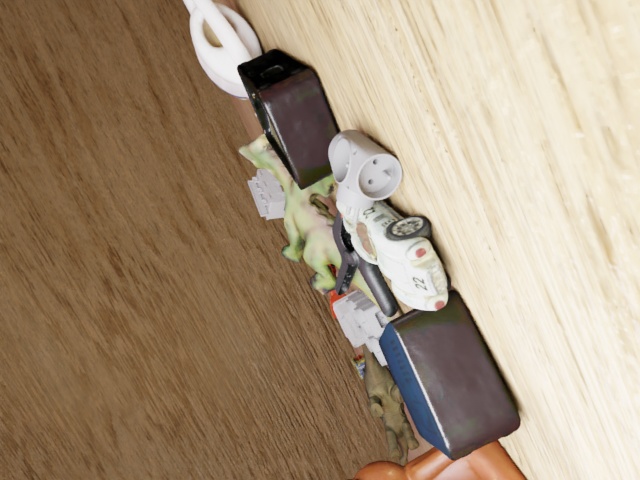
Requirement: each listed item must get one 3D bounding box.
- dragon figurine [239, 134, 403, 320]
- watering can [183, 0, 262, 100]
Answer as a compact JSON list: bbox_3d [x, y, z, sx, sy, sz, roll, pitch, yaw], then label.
[{"bbox_3d":[0.002,-0.041,0.821,0.416,0.123,0.237,40,156,34],"label":"dragon figurine"},{"bbox_3d":[-0.136,-0.296,0.908,0.346,0.104,0.225,54,177,-7],"label":"watering can"}]
